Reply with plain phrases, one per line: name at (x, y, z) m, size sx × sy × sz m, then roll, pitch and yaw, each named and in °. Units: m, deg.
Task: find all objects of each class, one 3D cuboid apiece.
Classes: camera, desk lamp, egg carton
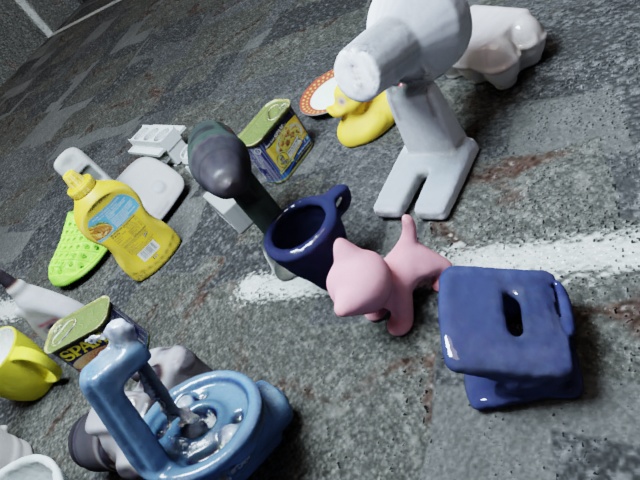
camera at (-0.201, 0.189, 0.612) m, size 0.136 × 0.101 × 0.143 m, roll -15°, pitch 43°, yaw 26°
desk lamp at (0.104, -0.166, 0.651) m, size 0.117 × 0.214 × 0.203 m, roll 2°, pitch 52°, yaw 39°
egg carton at (0.225, -0.262, 0.775) m, size 0.107 × 0.070 × 0.149 m, roll -44°, pitch 38°, yaw -9°

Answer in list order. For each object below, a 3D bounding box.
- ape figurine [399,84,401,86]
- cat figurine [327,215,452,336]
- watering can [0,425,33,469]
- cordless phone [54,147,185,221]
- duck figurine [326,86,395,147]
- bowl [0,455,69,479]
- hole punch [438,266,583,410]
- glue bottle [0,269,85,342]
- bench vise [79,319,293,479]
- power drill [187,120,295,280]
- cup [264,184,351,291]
ape figurine at (0.121, -0.288, 0.864) m, size 0.077 × 0.092 × 0.076 m, roll -12°, pitch 44°, yaw 28°
cat figurine at (0.059, 0.032, 0.559) m, size 0.128 × 0.118 × 0.067 m, roll -47°, pitch 39°, yaw -12°
watering can at (-0.447, 0.250, 0.665) m, size 0.101 × 0.195 × 0.172 m, roll -33°, pitch 38°, yaw 5°
cordless phone at (-0.327, -0.100, 0.942) m, size 0.093 × 0.186 × 0.148 m, roll 4°, pitch 53°, yaw 40°
duck figurine at (0.058, -0.195, 0.821) m, size 0.104 × 0.086 × 0.077 m, roll -31°, pitch 38°, yaw 8°
bowl at (-0.305, 0.314, 0.585) m, size 0.167 × 0.075 × 0.167 m, roll -21°, pitch 40°, yaw 19°
hole punch at (0.154, 0.070, 0.468) m, size 0.101 × 0.091 × 0.108 m, roll -17°, pitch 42°, yaw 24°
glue bottle at (-0.377, 0.096, 0.788) m, size 0.078 × 0.174 × 0.037 m, roll -28°, pitch 39°, yaw 11°
bench vise at (-0.126, 0.178, 0.469) m, size 0.121 × 0.220 × 0.207 m, roll -6°, pitch 47°, yaw 33°
power drill at (-0.081, -0.051, 0.681) m, size 0.075 × 0.209 × 0.229 m, roll -37°, pitch 38°, yaw 0°
cup at (0.006, 0.002, 0.650) m, size 0.118 × 0.095 × 0.091 m, roll -48°, pitch 39°, yaw -13°
